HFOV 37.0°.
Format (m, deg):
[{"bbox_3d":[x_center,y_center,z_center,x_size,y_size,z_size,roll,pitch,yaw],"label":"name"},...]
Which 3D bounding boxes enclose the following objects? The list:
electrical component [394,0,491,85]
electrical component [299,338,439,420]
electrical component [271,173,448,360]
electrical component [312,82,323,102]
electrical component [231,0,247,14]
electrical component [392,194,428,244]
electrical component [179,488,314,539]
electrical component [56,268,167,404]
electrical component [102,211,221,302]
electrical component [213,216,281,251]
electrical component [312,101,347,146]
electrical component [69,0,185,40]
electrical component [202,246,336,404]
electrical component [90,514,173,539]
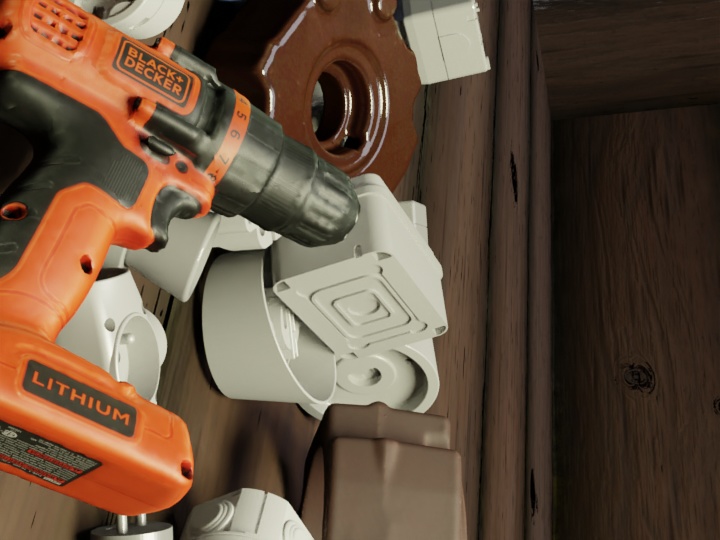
[{"bbox_3d":[0.057,-0.192,0.799,0.061,0.061,0.096,69,13,-46],"label":"electrical component"},{"bbox_3d":[0.004,0.062,0.796,0.060,0.108,0.108,-88,165,-45],"label":"electrical component"},{"bbox_3d":[0.000,0.000,0.658,0.113,0.078,0.057,50,28,-52],"label":"electrical component"},{"bbox_3d":[-0.012,-0.162,0.818,0.055,0.089,0.050,53,36,-64],"label":"electrical component"},{"bbox_3d":[-0.068,-0.180,0.710,0.044,0.044,0.065,-76,152,-49],"label":"electrical component"},{"bbox_3d":[0.009,-0.052,0.879,0.047,0.083,0.075,6,81,-75],"label":"electrical component"},{"bbox_3d":[-0.063,0.160,0.567,0.051,0.080,0.080,-78,159,-62],"label":"electrical component"},{"bbox_3d":[-0.111,0.037,0.482,0.079,0.044,0.077,-39,124,-73],"label":"electrical component"},{"bbox_3d":[-0.098,-0.015,0.499,0.045,0.055,0.045,-158,-90,-86],"label":"electrical component"},{"bbox_3d":[-0.078,-0.039,0.599,0.078,0.057,0.058,-49,133,-69],"label":"electrical component"},{"bbox_3d":[-0.030,-0.091,0.795,0.078,0.058,0.057,-53,134,-68],"label":"electrical component"},{"bbox_3d":[-0.113,-0.137,0.505,0.047,0.055,0.055,-11,97,-79],"label":"electrical component"},{"bbox_3d":[-0.055,0.034,0.656,0.099,0.064,0.099,-5,90,-75],"label":"electrical component"},{"bbox_3d":[-0.103,0.138,0.488,0.077,0.044,0.079,11,76,-75],"label":"electrical component"}]
